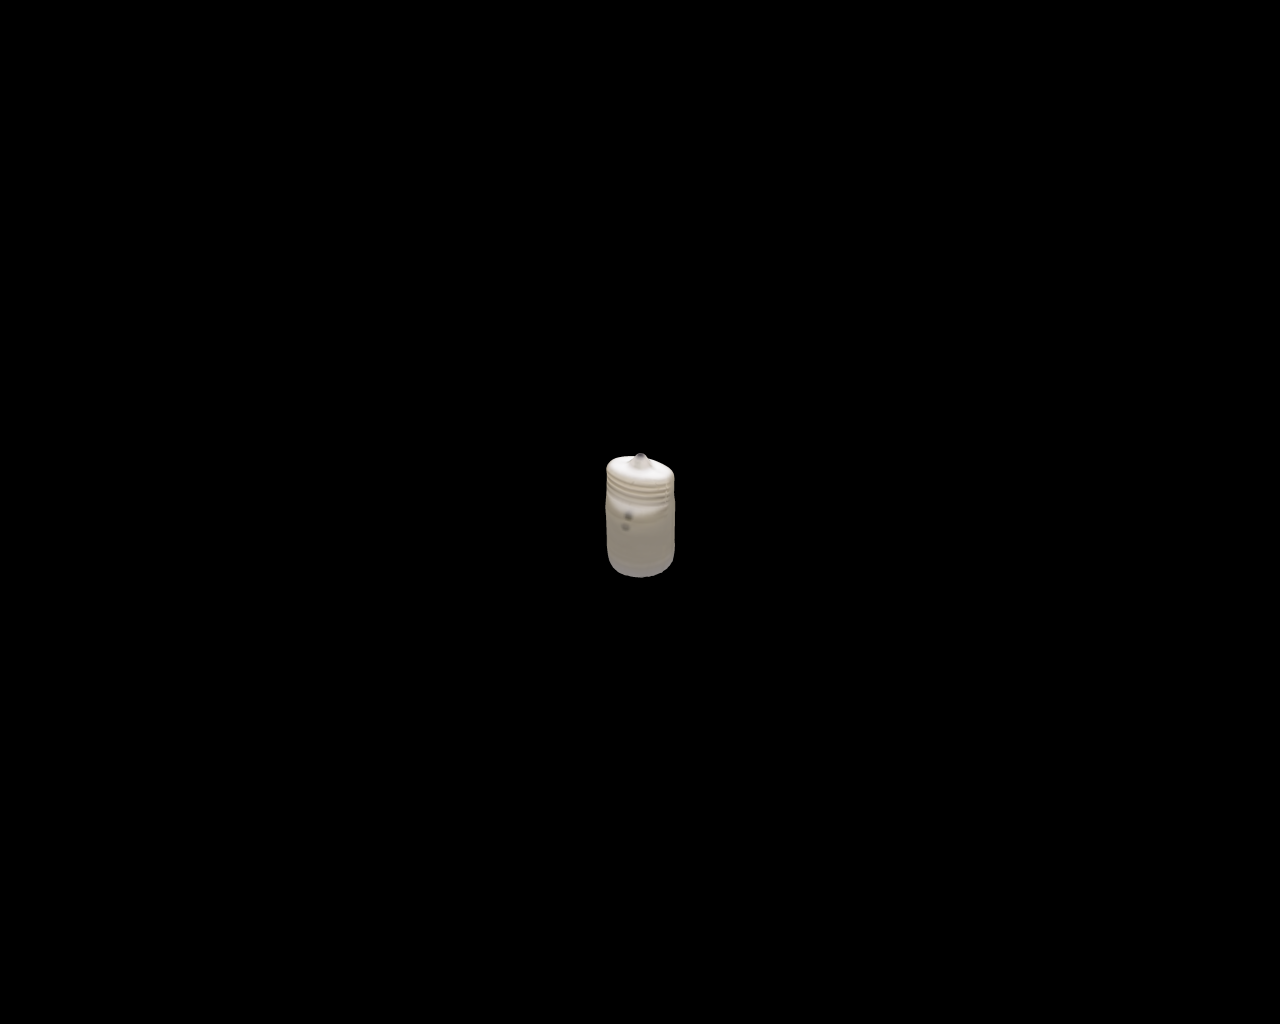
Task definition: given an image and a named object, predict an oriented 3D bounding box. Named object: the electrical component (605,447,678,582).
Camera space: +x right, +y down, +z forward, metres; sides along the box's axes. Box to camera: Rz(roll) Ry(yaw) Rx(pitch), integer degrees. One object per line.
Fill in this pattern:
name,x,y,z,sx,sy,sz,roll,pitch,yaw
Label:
electrical component,0.001,-0.003,0.650,0.043,0.080,0.043,0,36,0
